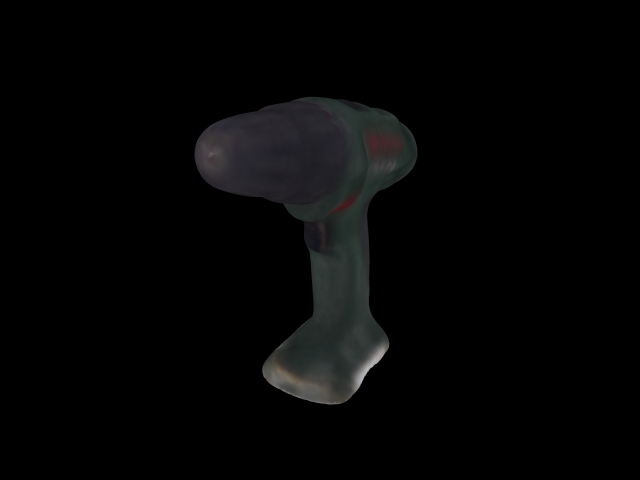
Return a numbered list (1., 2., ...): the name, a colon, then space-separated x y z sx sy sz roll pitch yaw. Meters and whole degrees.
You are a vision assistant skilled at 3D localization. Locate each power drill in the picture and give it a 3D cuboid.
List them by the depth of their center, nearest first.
1. power drill: 0.004 0.001 0.400 0.075 0.208 0.230 12 27 25
